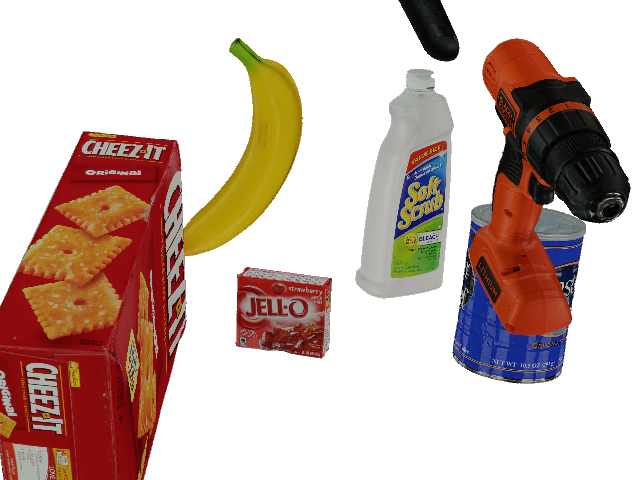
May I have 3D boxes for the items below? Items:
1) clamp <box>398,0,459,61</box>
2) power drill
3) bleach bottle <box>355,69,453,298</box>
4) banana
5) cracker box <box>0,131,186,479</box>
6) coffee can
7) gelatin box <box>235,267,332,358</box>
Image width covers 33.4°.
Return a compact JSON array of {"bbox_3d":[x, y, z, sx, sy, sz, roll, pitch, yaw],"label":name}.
[{"bbox_3d":[0.040,-0.227,0.729,0.209,0.164,0.036,26,-23,-15],"label":"clamp"},{"bbox_3d":[0.156,-0.024,0.752,0.057,0.188,0.184,-6,40,-8],"label":"power drill"},{"bbox_3d":[0.097,-0.065,1.199,0.102,0.251,0.068,-8,22,-26],"label":"bleach bottle"},{"bbox_3d":[-0.056,-0.061,0.813,0.069,0.198,0.037,18,34,-3],"label":"banana"},{"bbox_3d":[-0.129,0.058,0.639,0.072,0.164,0.213,5,35,1],"label":"cracker box"},{"bbox_3d":[0.180,0.046,0.977,0.103,0.140,0.103,5,16,-2],"label":"coffee can"},{"bbox_3d":[-0.035,0.068,1.012,0.089,0.073,0.030,7,17,14],"label":"gelatin box"}]
